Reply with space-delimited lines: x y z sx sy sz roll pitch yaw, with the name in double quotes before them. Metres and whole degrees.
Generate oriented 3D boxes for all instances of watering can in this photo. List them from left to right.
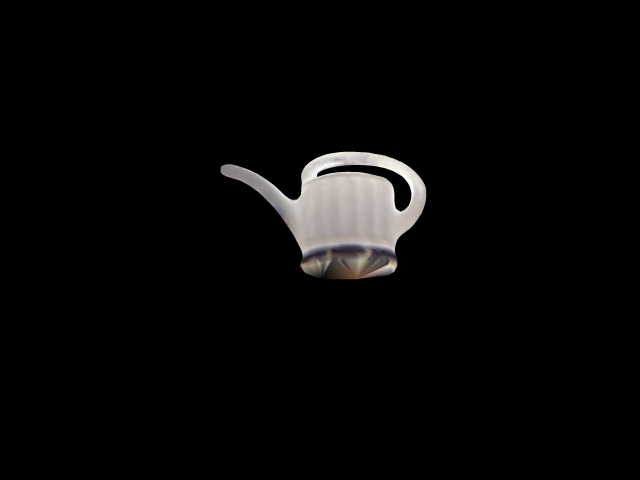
"watering can" 0.003 -0.043 0.850 0.347 0.228 0.102 -1 -23 3
